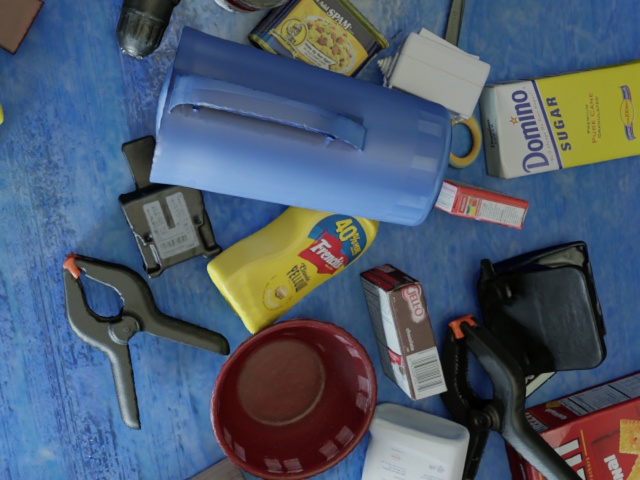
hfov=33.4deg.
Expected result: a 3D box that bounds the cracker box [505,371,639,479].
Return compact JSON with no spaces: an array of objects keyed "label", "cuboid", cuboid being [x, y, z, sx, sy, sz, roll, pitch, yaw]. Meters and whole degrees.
[{"label":"cracker box","cuboid":[0.312,0.237,1.112,0.213,0.072,0.164,-16,102,-11]}]

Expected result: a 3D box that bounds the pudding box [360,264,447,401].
[{"label":"pudding box","cuboid":[0.078,0.086,1.014,0.039,0.090,0.113,-15,103,-11]}]

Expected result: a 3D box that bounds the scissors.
[{"label":"scissors","cuboid":[0.136,-0.156,1.027,0.096,0.016,0.202,24,93,-15]}]

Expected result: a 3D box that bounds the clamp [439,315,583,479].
[{"label":"clamp","cuboid":[0.161,0.180,1.055,0.036,0.165,0.210,-18,84,-51]}]

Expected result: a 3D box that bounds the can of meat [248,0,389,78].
[{"label":"can of meat","cuboid":[-0.003,-0.180,0.966,0.102,0.057,0.084,42,89,-17]}]

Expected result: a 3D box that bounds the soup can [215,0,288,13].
[{"label":"soup can","cuboid":[-0.059,-0.231,0.918,0.068,0.102,0.068,-2,100,-15]}]

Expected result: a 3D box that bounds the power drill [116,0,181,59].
[{"label":"power drill","cuboid":[-0.194,-0.266,0.901,0.187,0.057,0.184,18,90,-20]}]

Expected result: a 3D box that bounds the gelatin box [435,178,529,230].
[{"label":"gelatin box","cuboid":[0.145,-0.036,1.012,0.073,0.089,0.030,12,97,-17]}]

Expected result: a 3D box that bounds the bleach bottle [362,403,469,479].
[{"label":"bleach bottle","cuboid":[0.074,0.296,1.058,0.103,0.068,0.251,15,103,14]}]

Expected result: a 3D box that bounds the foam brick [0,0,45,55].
[{"label":"foam brick","cuboid":[-0.278,-0.196,0.891,0.078,0.053,0.051,29,91,-19]}]

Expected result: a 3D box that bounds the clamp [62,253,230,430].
[{"label":"clamp","cuboid":[-0.180,0.088,0.972,0.171,0.039,0.120,42,82,-11]}]

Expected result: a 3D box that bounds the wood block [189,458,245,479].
[{"label":"wood block","cuboid":[-0.144,0.301,0.990,0.206,0.090,0.091,-29,105,-8]}]

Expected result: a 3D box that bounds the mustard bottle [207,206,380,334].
[{"label":"mustard bottle","cuboid":[-0.006,0.001,0.984,0.191,0.058,0.096,-36,140,-8]}]

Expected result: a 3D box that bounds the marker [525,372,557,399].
[{"label":"marker","cuboid":[0.225,0.142,1.100,0.121,0.020,0.020,-38,107,-6]}]

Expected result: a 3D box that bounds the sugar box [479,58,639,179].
[{"label":"sugar box","cuboid":[0.248,-0.120,1.049,0.176,0.048,0.093,-12,102,-14]}]

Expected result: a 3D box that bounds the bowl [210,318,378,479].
[{"label":"bowl","cuboid":[-0.030,0.144,1.008,0.162,0.055,0.162,-4,105,-17]}]

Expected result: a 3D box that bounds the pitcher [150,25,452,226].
[{"label":"pitcher","cuboid":[-0.016,-0.088,0.893,0.242,0.149,0.145,12,130,-7]}]
